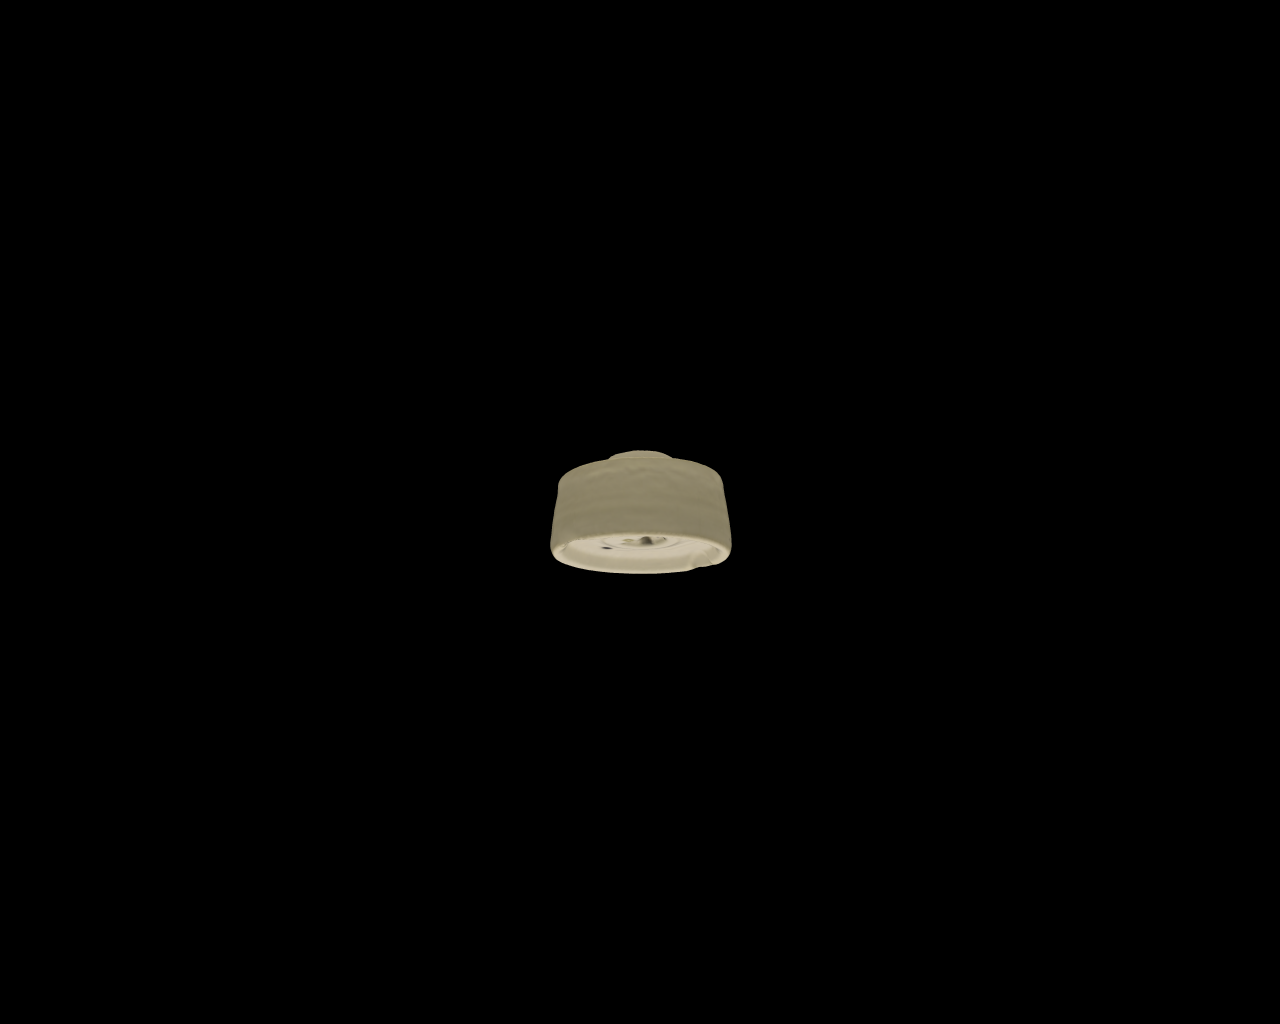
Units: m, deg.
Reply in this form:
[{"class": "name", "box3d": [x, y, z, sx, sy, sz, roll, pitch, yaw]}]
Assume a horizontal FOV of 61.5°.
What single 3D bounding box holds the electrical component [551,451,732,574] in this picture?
[{"class": "electrical component", "box3d": [0.001, -0.003, 0.650, 0.108, 0.060, 0.108, 0, -15, 0]}]
